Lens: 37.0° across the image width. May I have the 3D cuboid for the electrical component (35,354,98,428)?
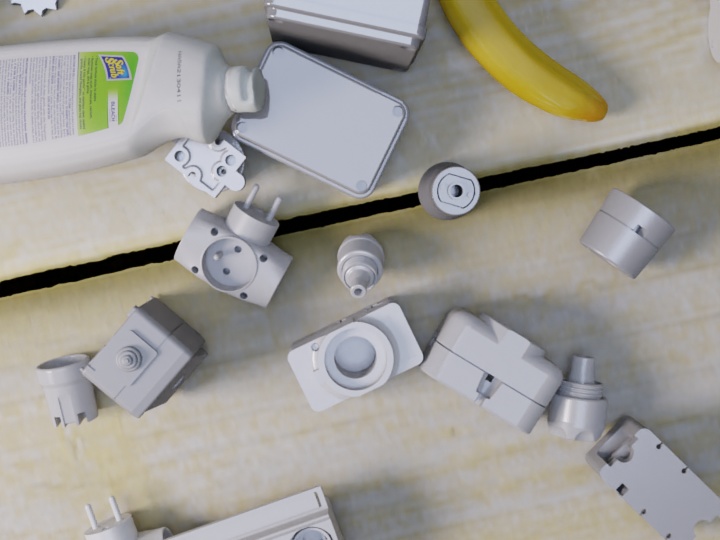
[{"bbox_3d":[-0.217,0.090,0.802,0.040,0.040,0.046,-10,100,-1],"label":"electrical component"}]

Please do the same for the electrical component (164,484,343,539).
[{"bbox_3d":[-0.073,0.213,0.801,0.121,0.063,0.078,-19,94,0],"label":"electrical component"}]

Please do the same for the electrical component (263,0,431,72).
[{"bbox_3d":[-0.008,-0.183,0.752,0.109,0.109,0.056,11,91,-2],"label":"electrical component"}]

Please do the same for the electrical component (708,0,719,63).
[{"bbox_3d":[0.262,-0.221,0.784,0.074,0.052,0.138,-4,94,-1],"label":"electrical component"}]

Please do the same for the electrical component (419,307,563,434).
[{"bbox_3d":[0.099,0.070,0.800,0.095,0.053,0.059,31,93,-3],"label":"electrical component"}]

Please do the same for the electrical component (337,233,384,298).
[{"bbox_3d":[0.000,0.000,0.786,0.035,0.061,0.035,1,121,2],"label":"electrical component"}]

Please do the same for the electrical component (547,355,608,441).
[{"bbox_3d":[0.165,0.095,0.809,0.043,0.043,0.062,6,92,-2],"label":"electrical component"}]

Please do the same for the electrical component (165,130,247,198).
[{"bbox_3d":[-0.109,-0.080,0.783,0.066,0.055,0.048,38,92,-3],"label":"electrical component"}]

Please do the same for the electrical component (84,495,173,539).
[{"bbox_3d":[-0.182,0.209,0.807,0.077,0.044,0.079,-19,94,0],"label":"electrical component"}]

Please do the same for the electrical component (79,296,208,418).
[{"bbox_3d":[-0.152,0.064,0.772,0.061,0.096,0.061,41,92,-4],"label":"electrical component"}]

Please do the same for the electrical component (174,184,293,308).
[{"bbox_3d":[-0.085,-0.024,0.790,0.077,0.044,0.079,28,103,-3],"label":"electrical component"}]

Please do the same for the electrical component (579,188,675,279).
[{"bbox_3d":[0.196,-0.026,0.796,0.055,0.055,0.047,34,96,-3],"label":"electrical component"}]

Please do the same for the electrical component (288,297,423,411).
[{"bbox_3d":[-0.004,0.062,0.796,0.089,0.055,0.050,-26,94,0],"label":"electrical component"}]

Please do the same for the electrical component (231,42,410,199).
[{"bbox_3d":[-0.029,-0.108,0.782,0.113,0.057,0.078,26,93,-3],"label":"electrical component"}]

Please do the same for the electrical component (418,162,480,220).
[{"bbox_3d":[0.067,-0.058,0.784,0.044,0.065,0.044,0,94,-1],"label":"electrical component"}]

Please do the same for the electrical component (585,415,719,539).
[{"bbox_3d":[0.220,0.159,0.808,0.089,0.055,0.050,44,92,-4],"label":"electrical component"}]
